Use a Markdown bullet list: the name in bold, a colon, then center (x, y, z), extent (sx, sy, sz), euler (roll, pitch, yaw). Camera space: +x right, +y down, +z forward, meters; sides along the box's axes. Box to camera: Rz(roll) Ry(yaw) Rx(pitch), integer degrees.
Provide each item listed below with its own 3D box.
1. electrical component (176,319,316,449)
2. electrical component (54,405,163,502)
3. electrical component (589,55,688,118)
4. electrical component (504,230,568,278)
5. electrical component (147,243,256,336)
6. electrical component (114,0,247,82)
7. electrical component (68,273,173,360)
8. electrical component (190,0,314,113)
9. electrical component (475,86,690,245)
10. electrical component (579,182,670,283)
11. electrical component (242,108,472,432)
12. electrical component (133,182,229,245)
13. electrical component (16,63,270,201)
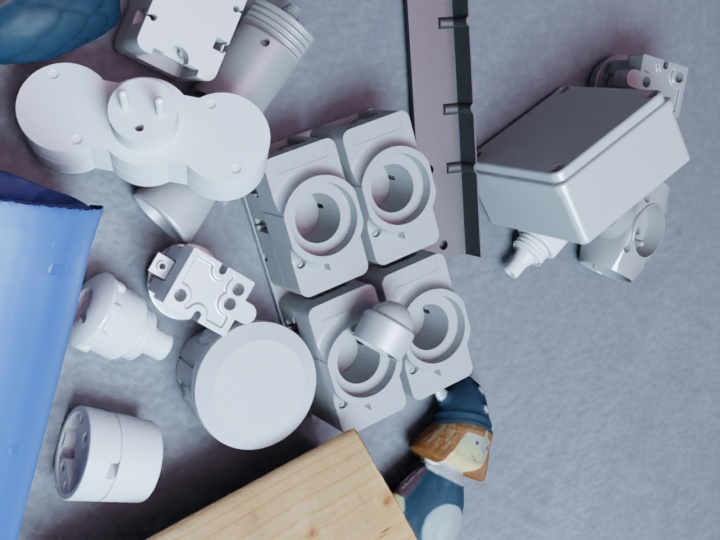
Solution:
- **electrical component**: center (-0.073, 0.068, 0.678), extent (0.080, 0.051, 0.080), euler (-5, 100, -28)
- **electrical component**: center (-0.150, 0.111, 0.642), extent (0.047, 0.055, 0.055), euler (14, 91, -33)
- **electrical component**: center (0.202, -0.134, 0.791), extent (0.066, 0.055, 0.048), euler (9, 94, -29)
- **electrical component**: center (0.128, -0.020, 0.782), extent (0.061, 0.035, 0.035), euler (-48, 116, -11)
- **electrical component**: center (-0.101, 0.009, 0.651), extent (0.066, 0.055, 0.048), euler (33, 82, -28)
- **electrical component**: center (-0.100, -0.159, 0.624), extent (0.050, 0.056, 0.089), euler (23, 87, -29)
- **electrical component**: center (-0.141, 0.034, 0.640), extent (0.062, 0.048, 0.048), euler (33, 82, -36)
- **electrical component**: center (-0.062, -0.128, 0.656), extent (0.043, 0.043, 0.081), euler (39, 79, -27)
- **electrical component**: center (0.148, -0.075, 0.741), extent (0.109, 0.109, 0.056), euler (-37, 116, -18)
- **electrical component**: center (0.189, -0.039, 0.799), extent (0.079, 0.044, 0.077), euler (26, 86, -45)
- **electrical component**: center (0.000, 0.000, 0.701), extent (0.105, 0.060, 0.186), euler (-23, 108, -23)
- **electrical component**: center (-0.102, -0.049, 0.647), extent (0.055, 0.045, 0.045), euler (-48, 116, -14)
- **electrical component**: center (-0.118, -0.081, 0.589), extent (0.138, 0.073, 0.052), euler (10, 75, -5)
